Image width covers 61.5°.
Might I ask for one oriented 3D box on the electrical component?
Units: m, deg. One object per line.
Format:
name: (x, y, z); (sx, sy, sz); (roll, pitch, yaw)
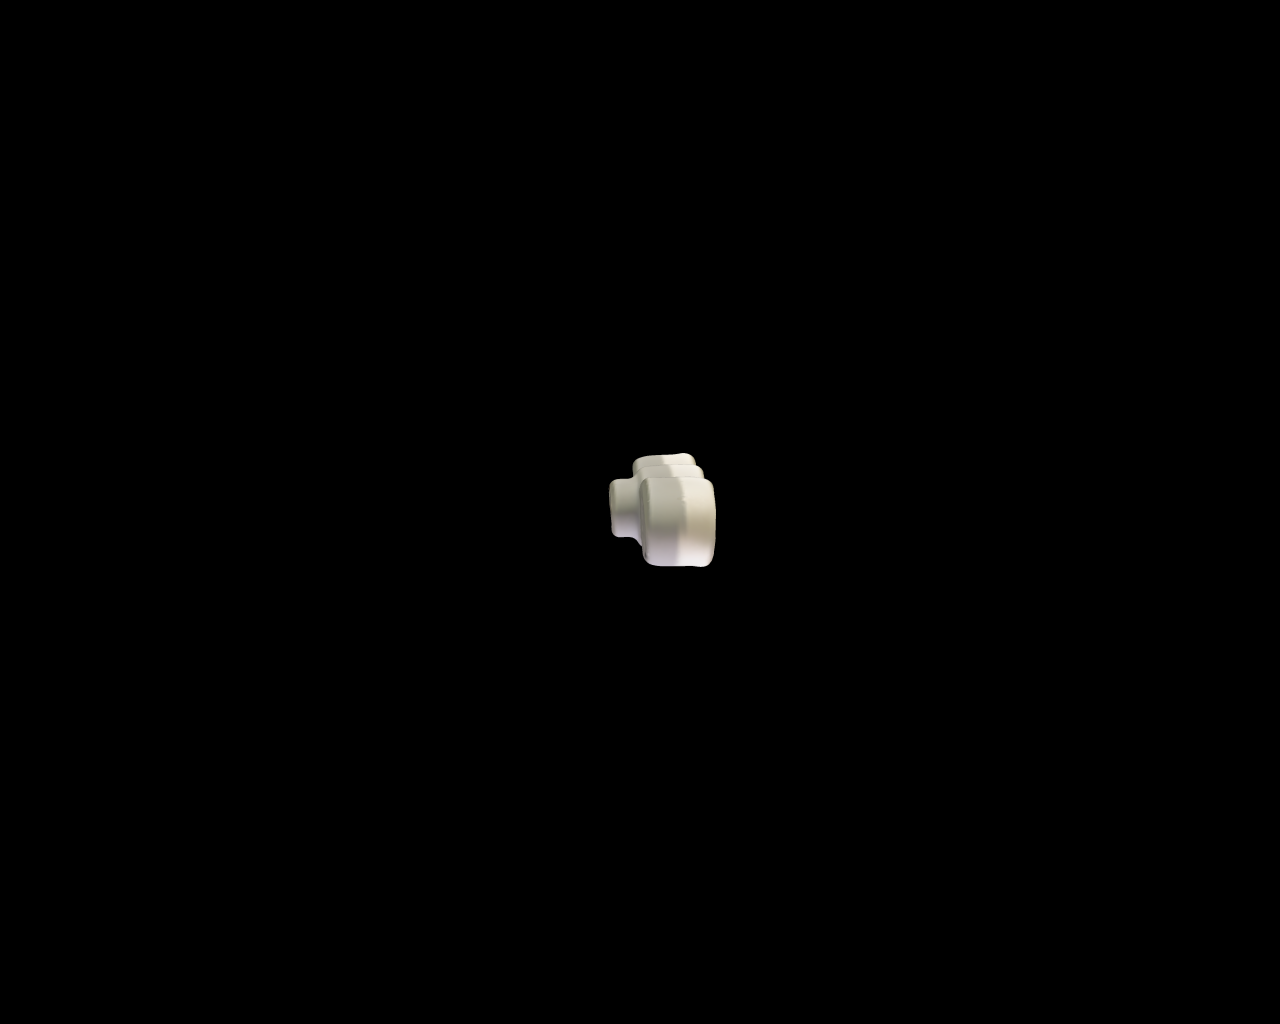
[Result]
electrical component: (0.001, -0.003, 0.650); (0.074, 0.052, 0.138); (-1, 11, -4)
